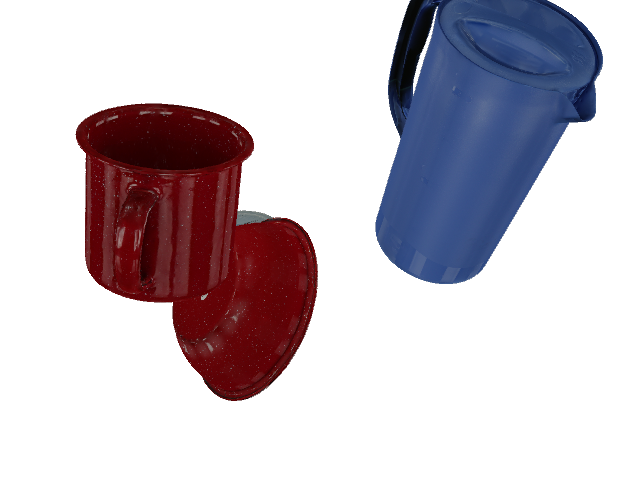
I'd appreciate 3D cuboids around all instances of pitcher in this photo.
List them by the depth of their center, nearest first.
[{"bbox_3d":[0.120,-0.086,0.896,0.145,0.149,0.243,13,-46,-6],"label":"pitcher"}]

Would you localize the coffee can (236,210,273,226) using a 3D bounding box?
[{"bbox_3d":[-0.100,0.046,1.334,0.103,0.140,0.103,-2,25,1],"label":"coffee can"}]

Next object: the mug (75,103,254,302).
[{"bbox_3d":[-0.087,-0.014,0.568,0.093,0.081,0.117,8,28,1],"label":"mug"}]

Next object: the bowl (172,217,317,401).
[{"bbox_3d":[-0.075,0.049,0.884,0.055,0.162,0.162,23,-14,-36],"label":"bowl"}]
